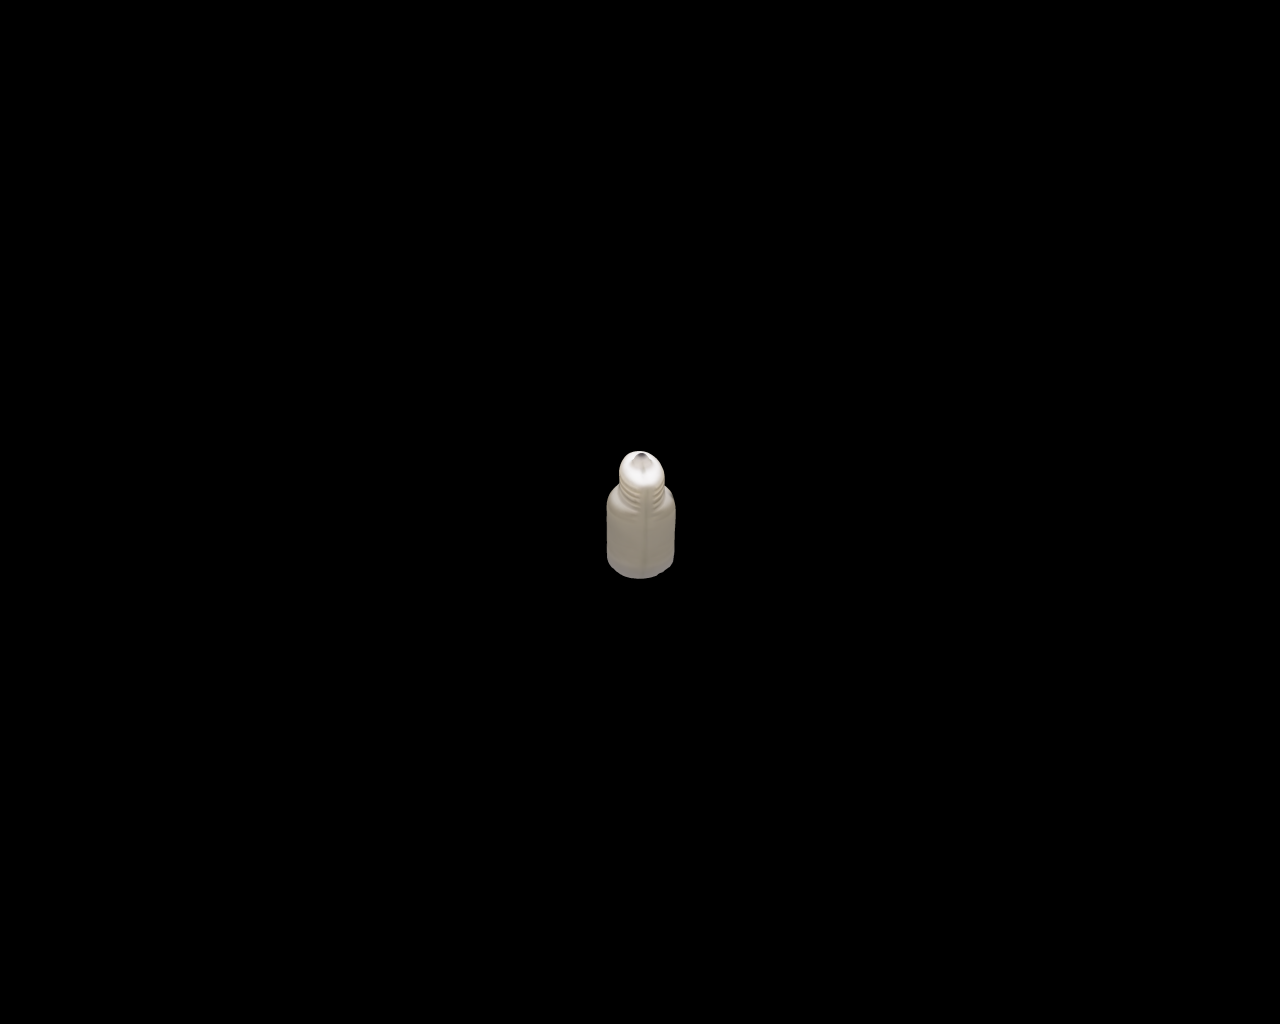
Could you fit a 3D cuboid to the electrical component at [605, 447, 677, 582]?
[{"bbox_3d":[0.001,-0.003,0.650,0.043,0.080,0.043,0,35,0],"label":"electrical component"}]
